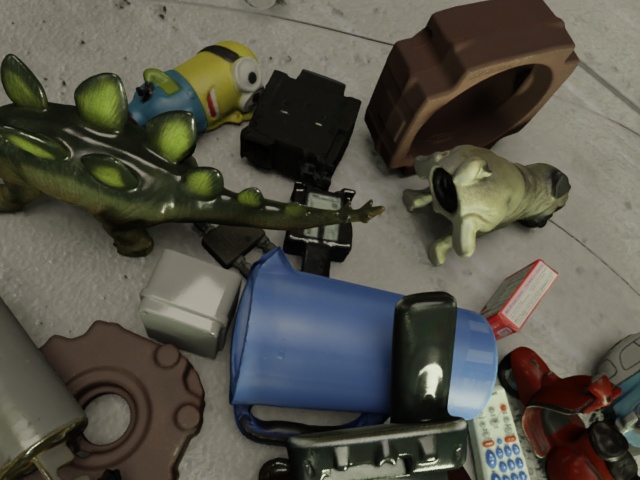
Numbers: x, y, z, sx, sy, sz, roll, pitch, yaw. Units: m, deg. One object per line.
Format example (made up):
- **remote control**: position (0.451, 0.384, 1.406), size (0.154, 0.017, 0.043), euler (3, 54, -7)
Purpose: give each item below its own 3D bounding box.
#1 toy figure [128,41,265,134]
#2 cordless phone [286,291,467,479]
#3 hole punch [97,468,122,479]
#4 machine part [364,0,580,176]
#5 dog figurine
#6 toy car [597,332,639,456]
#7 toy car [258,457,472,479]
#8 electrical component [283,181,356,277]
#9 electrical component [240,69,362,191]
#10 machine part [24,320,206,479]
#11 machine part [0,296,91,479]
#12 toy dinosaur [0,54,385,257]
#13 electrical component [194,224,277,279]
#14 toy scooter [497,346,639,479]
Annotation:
- **toy figure**: position (-0.146, -0.166, 0.611), size (0.180, 0.082, 0.089), euler (-33, 79, -19)
- **cordless phone**: position (0.044, 0.128, 0.423), size (0.147, 0.184, 0.089), euler (-4, 25, -5)
- **hole punch**: position (-0.142, 0.262, 0.402), size (0.116, 0.092, 0.142), euler (22, 95, -23)
- **machine part**: position (0.162, -0.169, 0.606), size (0.201, 0.201, 0.087), euler (-16, 70, -17)
- **dog figurine**: position (0.209, -0.062, 0.595), size (0.191, 0.172, 0.121), euler (-18, 84, -10)
- **toy car**: position (0.360, 0.154, 0.580), size (0.162, 0.109, 0.103), euler (-23, 51, -7)
- **toy car**: position (0.036, 0.231, 0.481), size (0.202, 0.089, 0.053), euler (-5, 107, -10)
- **electrical component**: position (-0.001, -0.002, 0.591), size (0.075, 0.047, 0.119), euler (6, 68, -8)
- **electrical component**: position (-0.018, -0.137, 0.630), size (0.115, 0.058, 0.134), euler (20, 60, 0)
- **machine part**: position (-0.194, 0.161, 0.483), size (0.179, 0.056, 0.179), euler (3, 68, -8)
- **machine part**: position (-0.265, 0.102, 0.425), size (0.079, 0.079, 0.243), euler (-37, 76, -22)
- **toy dinosaur**: position (-0.183, -0.060, 0.498), size (0.472, 0.198, 0.105), euler (11, 70, -5)
- **electrical component**: position (-0.092, -0.003, 0.587), size (0.094, 0.021, 0.063), euler (44, 67, 9)
- **toy scooter**: position (0.254, 0.183, 0.520), size (0.075, 0.135, 0.184), euler (-23, 76, -20)
